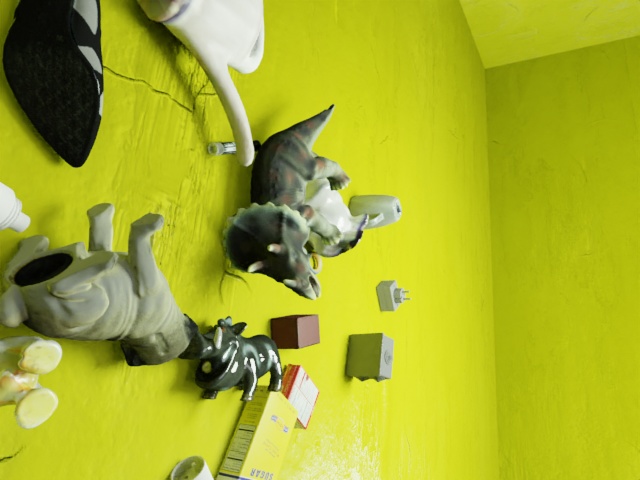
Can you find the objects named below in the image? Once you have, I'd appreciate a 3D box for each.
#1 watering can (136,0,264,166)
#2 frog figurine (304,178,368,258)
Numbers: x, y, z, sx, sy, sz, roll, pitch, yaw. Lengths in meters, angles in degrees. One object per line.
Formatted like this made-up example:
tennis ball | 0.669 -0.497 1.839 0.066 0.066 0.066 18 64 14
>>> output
watering can | -0.146 -0.289 0.704 0.223 0.103 0.351 16 70 -59
frog figurine | 0.003 -0.049 0.973 0.159 0.120 0.140 40 50 -5
